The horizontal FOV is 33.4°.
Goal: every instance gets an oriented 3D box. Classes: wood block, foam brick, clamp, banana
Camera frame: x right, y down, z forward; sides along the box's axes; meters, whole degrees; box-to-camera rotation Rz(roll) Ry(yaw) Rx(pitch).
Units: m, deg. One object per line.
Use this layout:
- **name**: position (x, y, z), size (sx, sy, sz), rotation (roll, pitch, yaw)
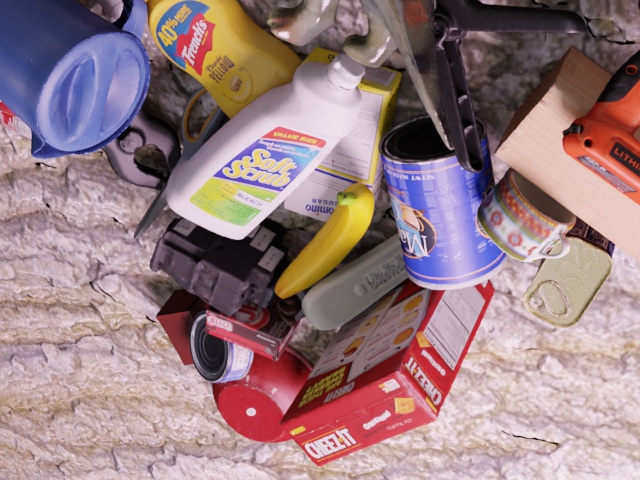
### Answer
- **wood block**: position (0.269, -0.062, 0.939), size (0.206, 0.090, 0.091), rotation (37, 129, -1)
- **foam brick**: position (-0.150, 0.103, 1.285), size (0.053, 0.051, 0.078), rotation (-10, 118, 30)
- **clamp**: position (-0.200, -0.121, 1.142), size (0.120, 0.039, 0.171), rotation (-43, 121, 16)
- **banana**: position (0.010, -0.005, 1.068), size (0.037, 0.069, 0.198), rotation (63, 148, 23)
- **clamp**: position (0.109, -0.171, 0.923), size (0.210, 0.036, 0.165), rotation (42, 123, 24)

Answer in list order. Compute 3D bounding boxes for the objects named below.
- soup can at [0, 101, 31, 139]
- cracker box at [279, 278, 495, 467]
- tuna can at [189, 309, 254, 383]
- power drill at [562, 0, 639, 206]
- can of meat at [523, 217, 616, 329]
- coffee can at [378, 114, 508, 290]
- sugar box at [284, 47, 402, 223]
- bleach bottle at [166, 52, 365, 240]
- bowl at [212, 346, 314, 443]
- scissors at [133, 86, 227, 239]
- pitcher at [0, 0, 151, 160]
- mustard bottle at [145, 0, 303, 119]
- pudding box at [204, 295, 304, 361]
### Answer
- **soup can**: position (-0.312, -0.146, 1.178), size (0.102, 0.068, 0.069), rotation (23, 130, 9)
- **cracker box**: position (0.074, 0.117, 1.078), size (0.164, 0.213, 0.072), rotation (-31, 105, 38)
- **tuna can**: position (-0.113, 0.119, 1.215), size (0.086, 0.033, 0.086), rotation (8, 100, 50)
- **power drill**: position (0.298, -0.115, 0.850), size (0.184, 0.057, 0.187), rotation (34, 89, 1)
- **can of meat**: position (0.242, 0.019, 1.013), size (0.057, 0.083, 0.102), rotation (27, 130, 6)
- **coffee can**: position (0.119, -0.038, 1.020), size (0.103, 0.102, 0.140), rotation (0, 122, 26)
- **sugar box**: position (0.020, -0.096, 1.066), size (0.093, 0.048, 0.176), rotation (20, 133, 13)
- **bleach bottle**: position (-0.047, -0.097, 1.020), size (0.102, 0.068, 0.251), rotation (27, 137, -20)
- **bowl**: position (-0.073, 0.196, 1.310), size (0.162, 0.055, 0.162), rotation (13, 127, 18)
- **scissors**: position (-0.129, -0.068, 1.137), size (0.096, 0.016, 0.202), rotation (27, 112, 10)
- **pitcher**: position (-0.285, -0.206, 1.056), size (0.243, 0.149, 0.145), rotation (38, 142, 26)
- **mustard bottle**: position (-0.110, -0.202, 1.046), size (0.191, 0.058, 0.096), rotation (44, 134, -7)
- **pudding box**: position (-0.064, 0.074, 1.182), size (0.090, 0.113, 0.039), rotation (21, 126, 10)
